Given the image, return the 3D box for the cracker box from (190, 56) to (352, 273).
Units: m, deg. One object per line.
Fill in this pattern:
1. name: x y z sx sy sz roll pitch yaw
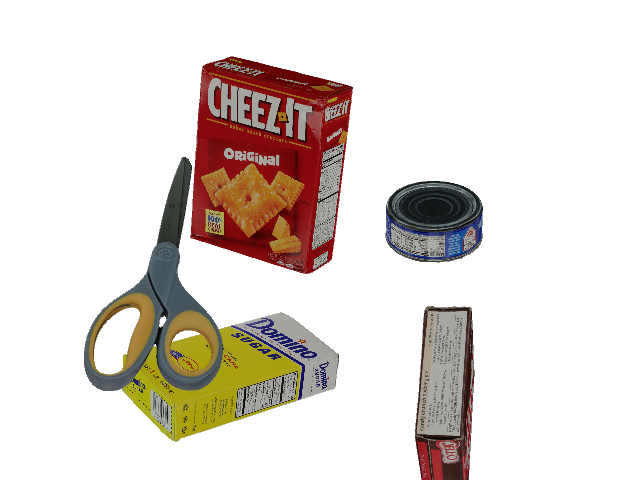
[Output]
1. cracker box: -0.061 -0.085 1.217 0.164 0.214 0.072 18 26 24

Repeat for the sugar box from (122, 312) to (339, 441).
1. sugar box: -0.080 0.119 0.966 0.175 0.048 0.093 -16 34 -35

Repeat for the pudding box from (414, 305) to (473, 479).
1. pudding box: 0.092 0.118 0.781 0.039 0.113 0.090 0 -39 9

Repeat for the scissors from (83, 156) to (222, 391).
1. scissors: -0.090 0.024 0.723 0.096 0.201 0.016 20 -40 7

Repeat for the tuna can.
1. tuna can: 0.100 -0.018 0.937 0.086 0.034 0.086 -3 33 2
